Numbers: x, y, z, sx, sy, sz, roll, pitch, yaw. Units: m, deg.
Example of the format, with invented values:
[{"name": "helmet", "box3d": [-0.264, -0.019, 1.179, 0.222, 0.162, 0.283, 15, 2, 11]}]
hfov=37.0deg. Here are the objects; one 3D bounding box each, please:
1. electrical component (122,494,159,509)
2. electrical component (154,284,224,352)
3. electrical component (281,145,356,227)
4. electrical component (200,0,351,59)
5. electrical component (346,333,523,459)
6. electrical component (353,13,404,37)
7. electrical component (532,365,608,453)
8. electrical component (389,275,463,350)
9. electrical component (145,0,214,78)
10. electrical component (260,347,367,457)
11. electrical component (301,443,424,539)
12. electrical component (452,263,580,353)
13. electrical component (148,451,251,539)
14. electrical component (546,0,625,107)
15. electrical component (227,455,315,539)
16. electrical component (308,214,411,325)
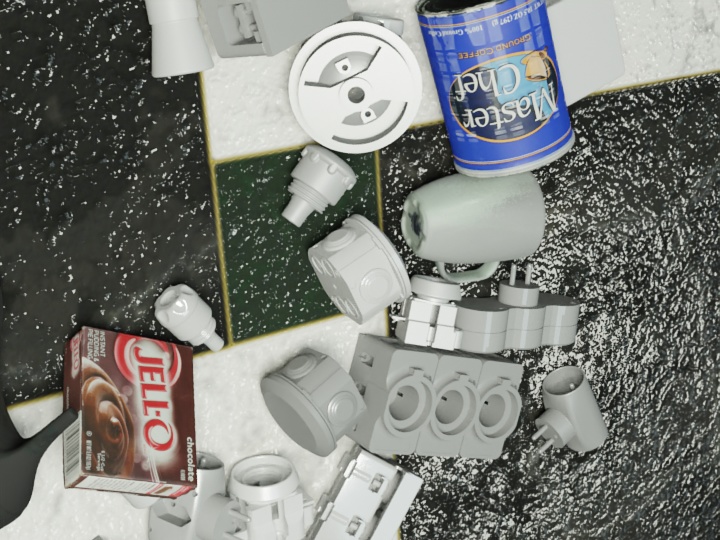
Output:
[{"name": "electrical component", "box3d": [-0.174, 0.146, 0.803, 0.055, 0.045, 0.045, 44, 78, -34]}, {"name": "electrical component", "box3d": [-0.126, 0.040, 0.813, 0.035, 0.035, 0.061, -50, 126, -13]}, {"name": "electrical component", "box3d": [-0.037, -0.063, 0.839, 0.048, 0.048, 0.062, 37, 88, -35]}, {"name": "electrical component", "box3d": [-0.075, -0.232, 0.744, 0.089, 0.062, 0.150, -39, 123, -40]}, {"name": "electrical component", "box3d": [0.065, 0.113, 0.944, 0.150, 0.062, 0.089, 10, 97, -35]}, {"name": "electrical component", "box3d": [0.012, -0.176, 0.843, 0.040, 0.040, 0.046, -3, 110, -33]}, {"name": "electrical component", "box3d": [0.199, 0.147, 1.054, 0.079, 0.043, 0.077, -38, 121, -20]}, {"name": "electrical component", "box3d": [0.060, 0.035, 0.926, 0.066, 0.048, 0.055, 10, 96, -12]}, {"name": "electrical component", "box3d": [-0.129, -0.170, 0.749, 0.044, 0.044, 0.065, -17, 107, -29]}, {"name": "electrical component", "box3d": [-0.038, 0.106, 0.863, 0.051, 0.080, 0.080, -40, 121, -25]}, {"name": "electrical component", "box3d": [-0.005, 0.215, 0.919, 0.063, 0.079, 0.121, 29, 85, -7]}, {"name": "electrical component", "box3d": [0.143, 0.030, 0.979, 0.138, 0.052, 0.073, -3, 104, -33]}, {"name": "electrical component", "box3d": [-0.119, 0.189, 0.833, 0.043, 0.079, 0.077, -1, 105, -65]}, {"name": "electrical component", "box3d": [0.178, -0.198, 0.942, 0.100, 0.048, 0.099, -30, 118, -24]}, {"name": "electrical component", "box3d": [-0.077, 0.187, 0.872, 0.078, 0.058, 0.057, -14, 113, -30]}, {"name": "electrical component", "box3d": [0.000, 0.000, 0.859, 0.051, 0.080, 0.080, -34, 119, -15]}]
